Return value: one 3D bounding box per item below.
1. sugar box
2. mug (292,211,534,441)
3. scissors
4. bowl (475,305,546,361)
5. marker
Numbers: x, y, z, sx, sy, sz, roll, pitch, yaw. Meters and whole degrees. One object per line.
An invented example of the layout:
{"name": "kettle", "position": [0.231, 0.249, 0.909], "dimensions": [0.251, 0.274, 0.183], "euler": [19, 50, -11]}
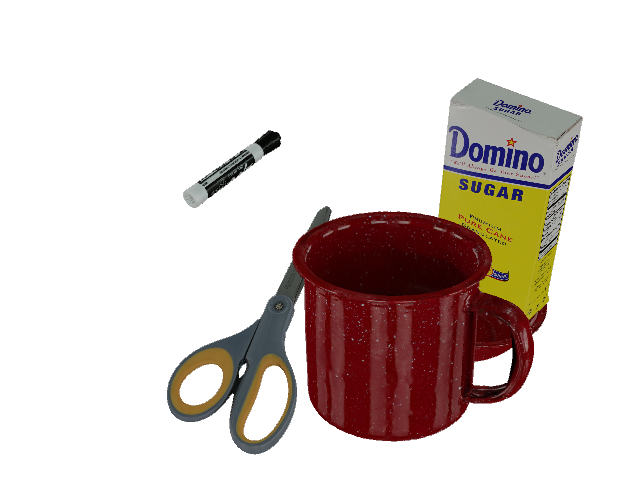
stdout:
{"name": "sugar box", "position": [0.140, -0.028, 0.826], "dimensions": [0.093, 0.176, 0.048], "euler": [26, 46, 30]}
{"name": "mug", "position": [0.044, 0.044, 0.508], "dimensions": [0.117, 0.081, 0.093], "euler": [11, 28, 24]}
{"name": "scissors", "position": [-0.048, 0.054, 0.742], "dimensions": [0.096, 0.201, 0.016], "euler": [1, -37, 7]}
{"name": "bowl", "position": [0.130, 0.066, 1.019], "dimensions": [0.162, 0.055, 0.162], "euler": [7, 35, -5]}
{"name": "marker", "position": [-0.082, -0.070, 1.018], "dimensions": [0.121, 0.020, 0.020], "euler": [-40, 24, -31]}
